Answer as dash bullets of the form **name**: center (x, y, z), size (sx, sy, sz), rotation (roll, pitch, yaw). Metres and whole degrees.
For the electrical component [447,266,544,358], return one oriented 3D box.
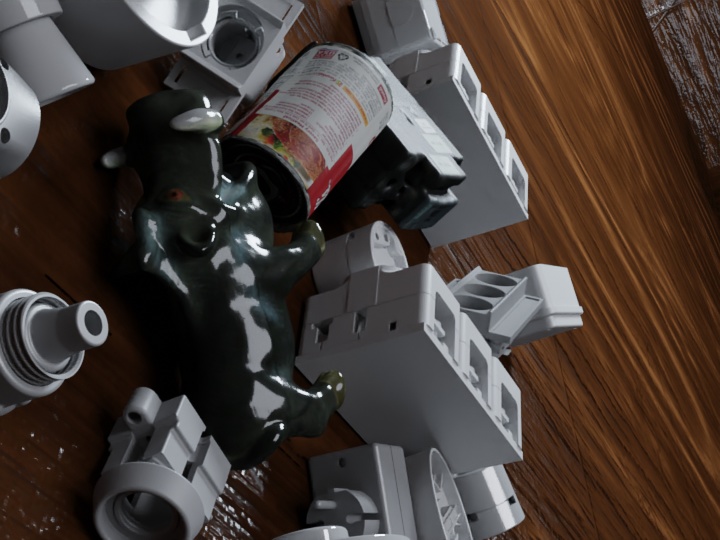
- **electrical component**: center (0.095, 0.044, 0.868), size (0.121, 0.079, 0.063), rotation (-30, 131, -66)

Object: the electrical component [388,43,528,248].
- **electrical component**: center (0.070, -0.101, 0.884), size (0.150, 0.089, 0.061), rotation (55, 29, -35)

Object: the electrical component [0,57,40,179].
- **electrical component**: center (-0.162, -0.050, 0.403), size (0.077, 0.044, 0.079), rotation (28, 50, -58)

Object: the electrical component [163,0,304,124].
- **electrical component**: center (-0.071, -0.126, 0.618), size (0.042, 0.081, 0.064), rotation (34, -3, 1)

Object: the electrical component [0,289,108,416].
- **electrical component**: center (-0.126, 0.028, 0.410), size (0.048, 0.062, 0.048), rotation (44, 37, -48)

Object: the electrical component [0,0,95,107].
- **electrical component**: center (-0.147, -0.099, 0.467), size (0.055, 0.045, 0.045), rotation (67, 24, -12)

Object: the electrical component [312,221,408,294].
- **electrical component**: center (0.000, 0.000, 0.719), size (0.055, 0.047, 0.055), rotation (45, 36, -47)

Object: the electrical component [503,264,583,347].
- **electrical component**: center (0.153, 0.035, 0.991), size (0.113, 0.078, 0.057), rotation (5, 67, -65)

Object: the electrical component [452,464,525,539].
- **electrical component**: center (0.087, 0.168, 0.791), size (0.055, 0.055, 0.047), rotation (-13, 83, -66)

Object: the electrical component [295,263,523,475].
- **electrical component**: center (0.036, 0.068, 0.700), size (0.150, 0.089, 0.061), rotation (52, 31, -39)

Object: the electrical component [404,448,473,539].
- **electrical component**: center (0.044, 0.165, 0.684), size (0.099, 0.064, 0.099), rotation (45, 36, -47)

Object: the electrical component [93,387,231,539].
- **electrical component**: center (-0.088, 0.093, 0.471), size (0.066, 0.048, 0.055), rotation (62, 19, -24)

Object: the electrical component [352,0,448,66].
- **electrical component**: center (0.038, -0.212, 0.932), size (0.096, 0.061, 0.061), rotation (-11, 85, -74)

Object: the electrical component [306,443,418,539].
- **electrical component**: center (-0.005, 0.144, 0.613), size (0.076, 0.047, 0.083), rotation (24, 53, -60)

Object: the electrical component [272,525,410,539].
- **electrical component**: center (-0.020, 0.155, 0.506), size (0.108, 0.108, 0.060), rotation (30, 42, -57)

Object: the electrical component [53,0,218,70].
- **electrical component**: center (-0.126, -0.151, 0.529), size (0.108, 0.060, 0.108), rotation (45, 36, -47)
